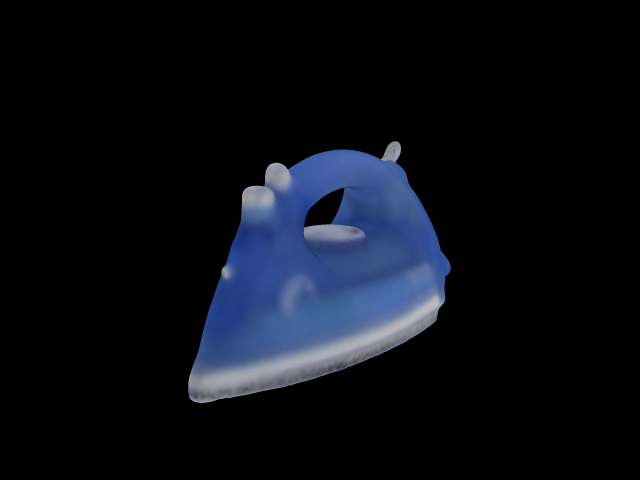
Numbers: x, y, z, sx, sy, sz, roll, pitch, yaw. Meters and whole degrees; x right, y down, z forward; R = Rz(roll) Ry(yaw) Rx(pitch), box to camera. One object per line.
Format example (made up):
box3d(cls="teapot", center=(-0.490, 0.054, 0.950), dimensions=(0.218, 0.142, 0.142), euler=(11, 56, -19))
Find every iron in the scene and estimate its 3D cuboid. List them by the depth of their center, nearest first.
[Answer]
box3d(cls="iron", center=(0.004, 0.001, 0.400), dimensions=(0.118, 0.141, 0.259), euler=(6, 11, 32))
